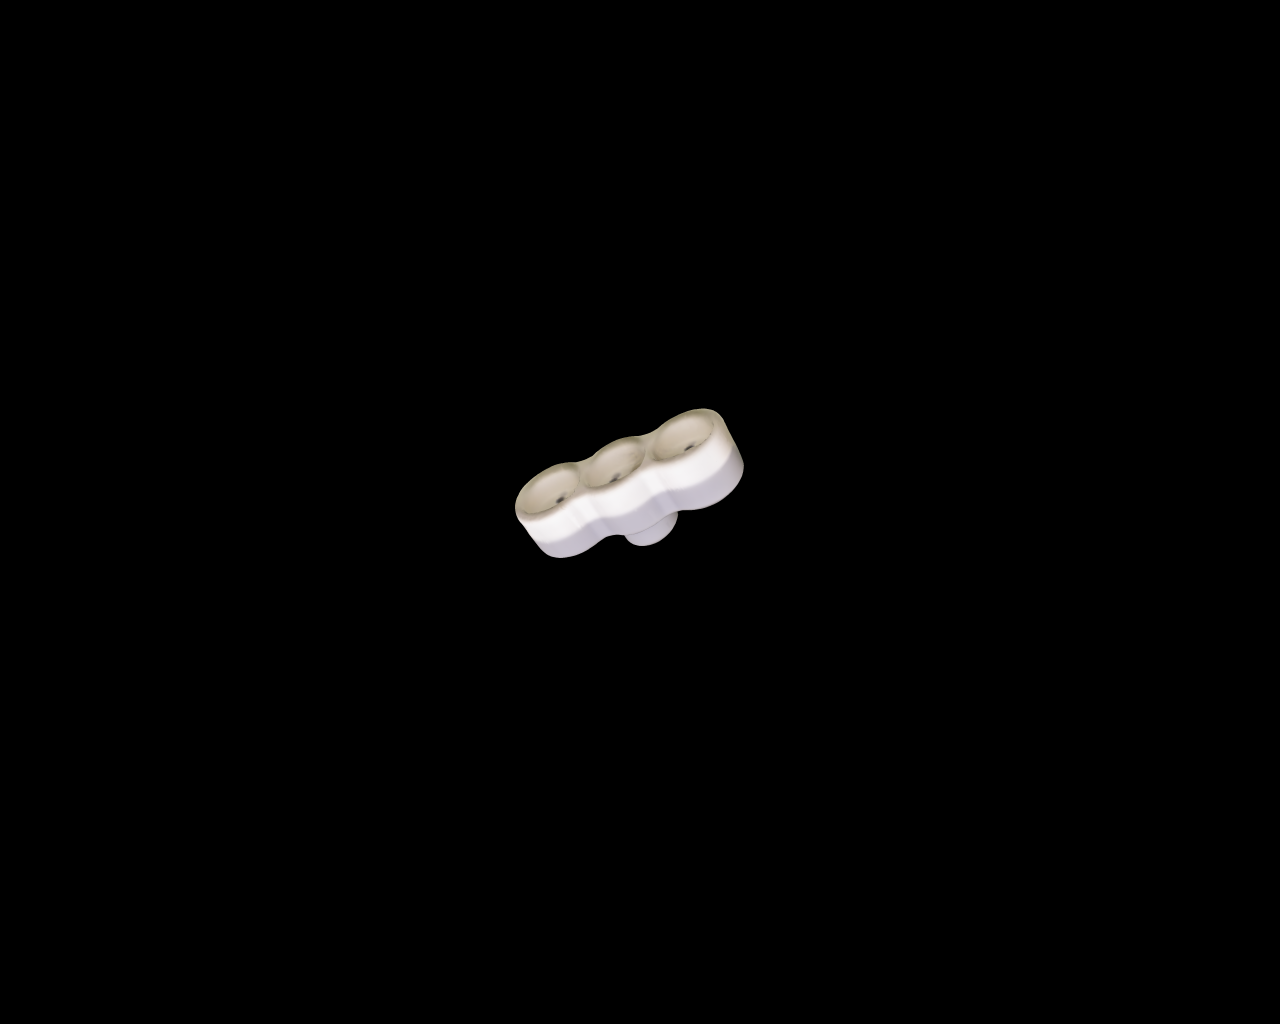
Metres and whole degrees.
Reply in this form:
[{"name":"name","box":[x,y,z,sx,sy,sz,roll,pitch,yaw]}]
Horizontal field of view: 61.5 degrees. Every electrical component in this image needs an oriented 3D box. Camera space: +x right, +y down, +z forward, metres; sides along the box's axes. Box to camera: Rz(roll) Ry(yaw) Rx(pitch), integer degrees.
[{"name":"electrical component","box":[0.001,-0.003,0.650,0.138,0.073,0.052,-21,34,15]}]
